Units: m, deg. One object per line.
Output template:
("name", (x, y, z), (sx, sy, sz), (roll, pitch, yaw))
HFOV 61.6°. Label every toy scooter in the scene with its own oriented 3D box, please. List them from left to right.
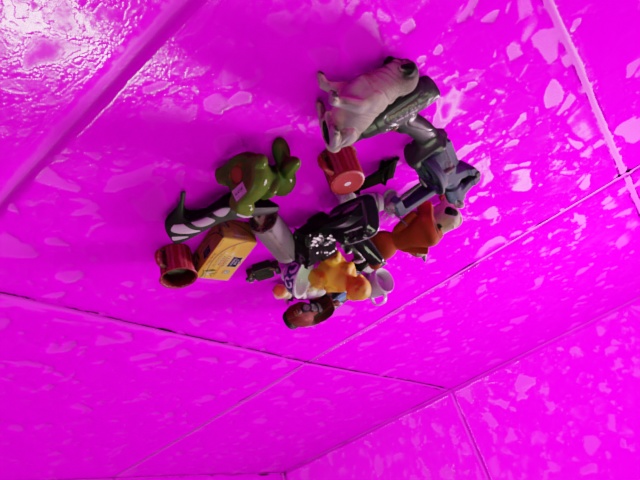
("toy scooter", (-0.017, 0.213, 1.606), (0.135, 0.075, 0.183), (-33, 156, 29))

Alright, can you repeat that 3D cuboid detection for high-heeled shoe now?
("high-heeled shoe", (-0.224, -0.040, 1.220), (0.249, 0.086, 0.145), (8, 125, -11))

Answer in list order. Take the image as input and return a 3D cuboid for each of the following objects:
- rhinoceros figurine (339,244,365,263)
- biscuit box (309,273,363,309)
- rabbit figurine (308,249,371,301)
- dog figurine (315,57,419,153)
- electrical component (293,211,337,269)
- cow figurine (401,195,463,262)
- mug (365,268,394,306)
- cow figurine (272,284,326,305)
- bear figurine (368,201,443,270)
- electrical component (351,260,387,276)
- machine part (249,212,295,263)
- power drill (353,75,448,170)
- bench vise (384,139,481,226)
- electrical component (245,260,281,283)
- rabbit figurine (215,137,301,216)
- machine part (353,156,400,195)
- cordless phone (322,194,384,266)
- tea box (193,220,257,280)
("rhinoceros figurine", (0.105, -0.001, 1.464), (0.112, 0.073, 0.190), (-22, 146, 3))
("biscuit box", (0.054, 0.165, 1.691), (0.059, 0.063, 0.202), (18, 132, -42))
("rabbit figurine", (0.074, 0.122, 1.518), (0.122, 0.173, 0.162), (-56, 144, -8))
("dog figurine", (0.097, -0.258, 1.043), (0.191, 0.121, 0.172), (-12, 147, -13))
("electrical component", (-0.003, -0.004, 1.368), (0.134, 0.058, 0.114), (-32, 138, -33))
("cow figurine", (0.300, -0.025, 1.477), (0.195, 0.127, 0.085), (-33, 142, 16))
("mug", (0.176, 0.157, 1.709), (0.081, 0.109, 0.107), (2, 155, -38))
("cow figurine", (-0.062, 0.150, 1.612), (0.167, 0.068, 0.098), (-9, 152, -12))
("bear figurine", (0.209, -0.007, 1.384), (0.196, 0.120, 0.132), (-21, -167, 22))
("electrical component", (0.160, 0.054, 1.594), (0.075, 0.048, 0.119), (13, 135, -40))
("machine part", (-0.110, -0.011, 1.340), (0.079, 0.079, 0.243), (-24, 147, 8))
("power drill", (0.170, -0.237, 1.158), (0.232, 0.086, 0.207), (-35, 136, 19))
("bench vise", (0.262, -0.129, 1.295), (0.240, 0.129, 0.223), (-36, 139, -5))
("electrical component", (-0.159, 0.091, 1.493), (0.102, 0.045, 0.078), (-14, 145, -8))
("rabbit figurine", (-0.113, -0.142, 1.145), (0.170, 0.121, 0.159), (-3, 141, -54))
("machine part", (0.129, -0.148, 1.273), (0.139, 0.039, 0.084), (-27, 156, -26))
("cordless phone", (0.110, -0.010, 1.288), (0.184, 0.089, 0.147), (49, 143, -17))
("tea box", (-0.241, 0.026, 1.337), (0.098, 0.068, 0.169), (9, 137, -35))
